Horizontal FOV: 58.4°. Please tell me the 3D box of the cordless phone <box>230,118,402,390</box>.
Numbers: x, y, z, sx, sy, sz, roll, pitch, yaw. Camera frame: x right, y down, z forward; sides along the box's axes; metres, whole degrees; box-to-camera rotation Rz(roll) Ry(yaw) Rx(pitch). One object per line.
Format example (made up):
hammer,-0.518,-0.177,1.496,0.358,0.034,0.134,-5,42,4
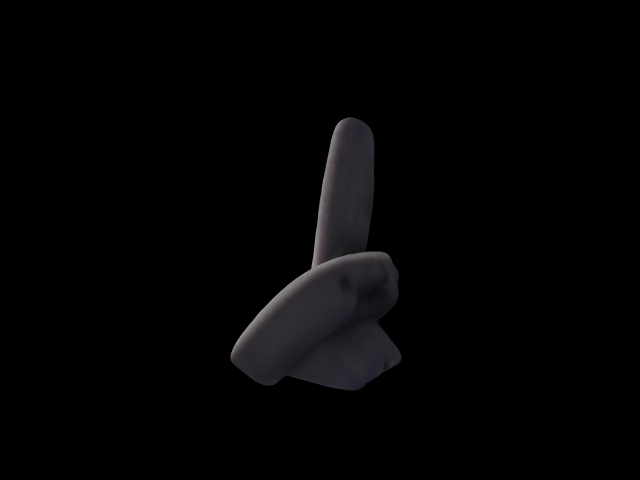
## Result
cordless phone,0.004,0.001,0.400,0.094,0.185,0.148,0,0,18
